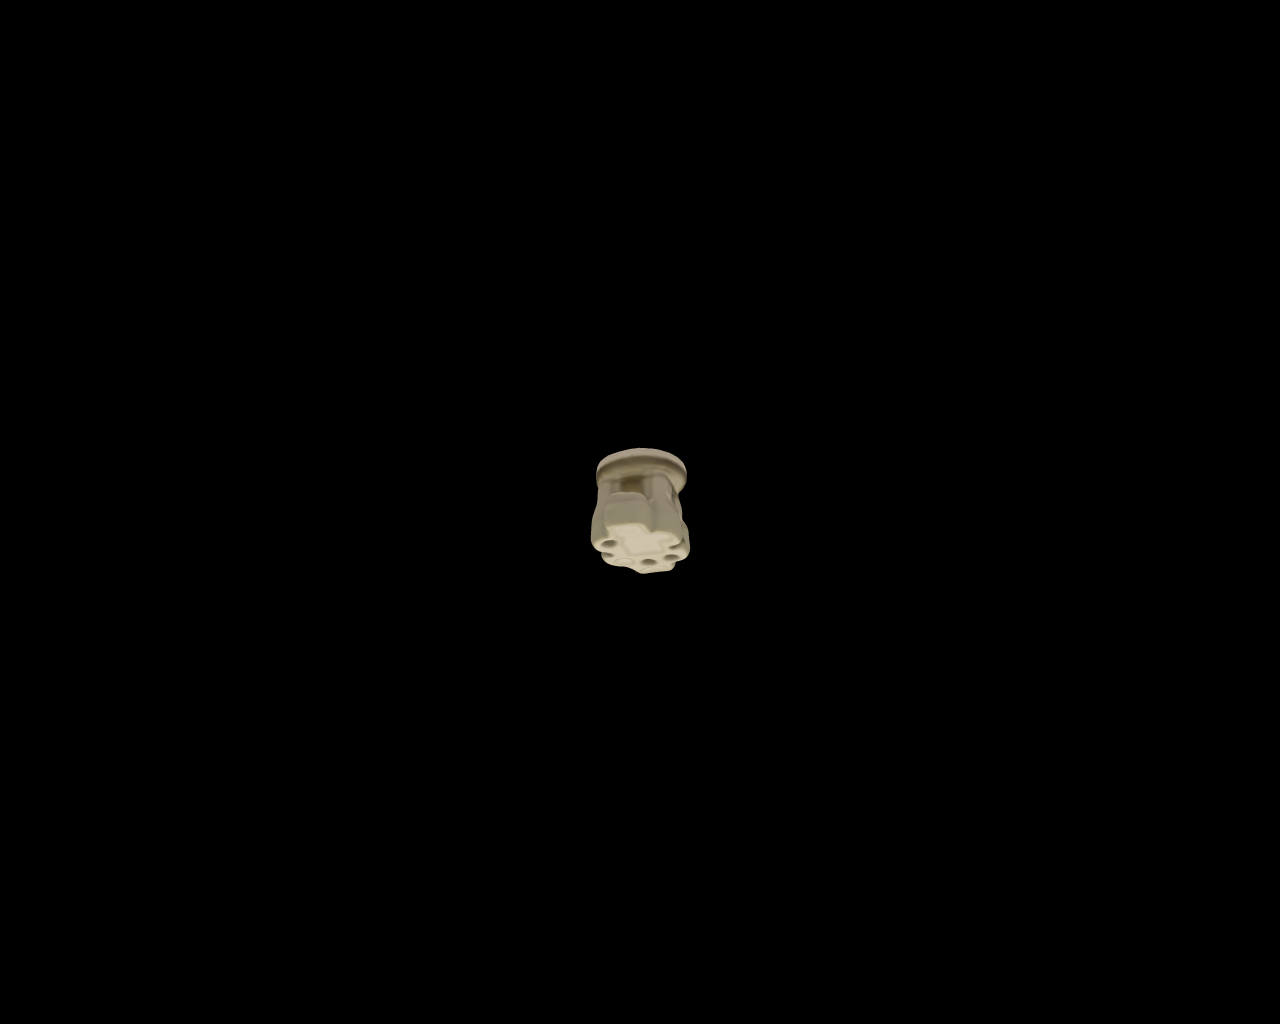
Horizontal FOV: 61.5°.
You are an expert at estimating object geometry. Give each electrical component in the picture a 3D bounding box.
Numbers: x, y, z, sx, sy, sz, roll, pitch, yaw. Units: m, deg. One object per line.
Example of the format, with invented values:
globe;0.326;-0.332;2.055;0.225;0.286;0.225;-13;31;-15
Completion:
electrical component;0.001;-0.003;0.650;0.058;0.057;0.078;-7;-27;14
